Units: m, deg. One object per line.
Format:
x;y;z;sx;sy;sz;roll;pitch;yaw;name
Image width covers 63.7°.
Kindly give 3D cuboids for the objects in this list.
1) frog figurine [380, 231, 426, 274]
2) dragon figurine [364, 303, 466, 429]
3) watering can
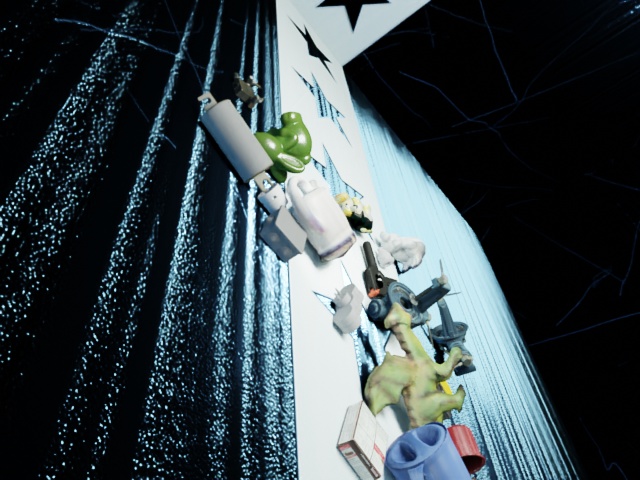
0.263;0.019;1.687;0.159;0.123;0.137;46;-11;-5;frog figurine
0.189;0.339;1.100;0.242;0.120;0.418;15;65;-26;dragon figurine
0.004;-0.064;1.265;0.224;0.103;0.350;58;12;-3;watering can
